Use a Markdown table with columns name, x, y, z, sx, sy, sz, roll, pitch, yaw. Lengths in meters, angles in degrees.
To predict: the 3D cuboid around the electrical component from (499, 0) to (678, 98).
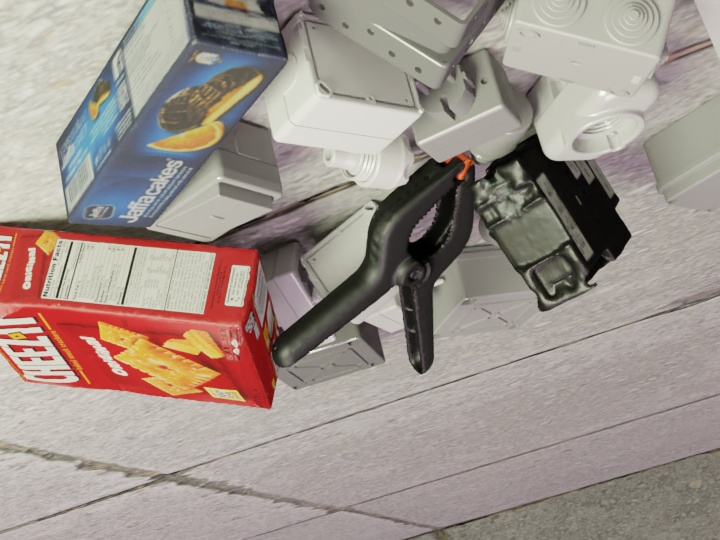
| name | x | y | z | sx | sy | sz | roll | pitch | yaw |
| --- | --- | --- | --- | --- | --- | --- | --- | --- | --- |
| electrical component | 0.131 | -0.141 | 0.625 | 0.100 | 0.048 | 0.099 | 16 | 175 | 5 |

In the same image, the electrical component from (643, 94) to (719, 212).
| name | x | y | z | sx | sy | sz | roll | pitch | yaw |
| --- | --- | --- | --- | --- | --- | --- | --- | --- | --- |
| electrical component | 0.305 | -0.100 | 0.891 | 0.078 | 0.057 | 0.113 | 6 | 151 | -40 |

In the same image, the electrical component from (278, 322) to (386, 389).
| name | x | y | z | sx | sy | sz | roll | pitch | yaw |
| --- | --- | --- | --- | --- | --- | --- | --- | --- | --- |
| electrical component | -0.040 | 0.075 | 1.113 | 0.109 | 0.056 | 0.108 | -18 | 158 | 10 |

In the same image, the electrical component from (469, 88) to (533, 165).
| name | x | y | z | sx | sy | sz | roll | pitch | yaw |
| --- | --- | --- | --- | --- | --- | --- | --- | --- | --- |
| electrical component | 0.098 | -0.101 | 0.788 | 0.040 | 0.040 | 0.078 | -8 | 158 | -15 |

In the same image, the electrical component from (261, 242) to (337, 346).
| name | x | y | z | sx | sy | sz | roll | pitch | yaw |
| --- | --- | --- | --- | --- | --- | --- | --- | --- | --- |
| electrical component | -0.071 | 0.030 | 0.948 | 0.076 | 0.047 | 0.083 | -20 | 122 | 17 |

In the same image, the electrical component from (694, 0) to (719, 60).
| name | x | y | z | sx | sy | sz | roll | pitch | yaw |
| --- | --- | --- | --- | --- | --- | --- | --- | --- | --- |
| electrical component | 0.240 | -0.192 | 0.622 | 0.105 | 0.060 | 0.186 | -23 | 157 | 21 |

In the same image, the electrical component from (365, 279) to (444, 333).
| name | x | y | z | sx | sy | sz | roll | pitch | yaw |
| --- | --- | --- | --- | --- | --- | --- | --- | --- | --- |
| electrical component | 0.044 | 0.021 | 1.044 | 0.077 | 0.047 | 0.066 | -23 | 157 | 21 |

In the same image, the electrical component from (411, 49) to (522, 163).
| name | x | y | z | sx | sy | sz | roll | pitch | yaw |
| --- | --- | --- | --- | --- | --- | --- | --- | --- | --- |
| electrical component | 0.061 | -0.116 | 0.720 | 0.066 | 0.047 | 0.077 | -23 | 157 | 21 |

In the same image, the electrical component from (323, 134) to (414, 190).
| name | x | y | z | sx | sy | sz | roll | pitch | yaw |
| --- | --- | --- | --- | --- | --- | --- | --- | --- | --- |
| electrical component | 0.004 | -0.081 | 0.777 | 0.062 | 0.043 | 0.043 | 2 | 153 | -31 |

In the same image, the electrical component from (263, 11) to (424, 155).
| name | x | y | z | sx | sy | sz | roll | pitch | yaw |
| --- | --- | --- | --- | --- | --- | --- | --- | --- | --- |
| electrical component | -0.009 | -0.111 | 0.670 | 0.096 | 0.061 | 0.061 | 3 | 153 | -36 |

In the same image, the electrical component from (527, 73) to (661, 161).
| name | x | y | z | sx | sy | sz | roll | pitch | yaw |
| --- | --- | --- | --- | --- | --- | --- | --- | --- | --- |
| electrical component | 0.164 | -0.119 | 0.758 | 0.054 | 0.059 | 0.095 | -4 | 156 | -22 |

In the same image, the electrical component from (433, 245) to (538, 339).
| name | x | y | z | sx | sy | sz | roll | pitch | yaw |
| --- | --- | --- | --- | --- | --- | --- | --- | --- | --- |
| electrical component | 0.127 | 0.021 | 1.082 | 0.109 | 0.056 | 0.108 | -6 | 157 | -19 |

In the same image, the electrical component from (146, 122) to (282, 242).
| name | x | y | z | sx | sy | sz | roll | pitch | yaw |
| --- | --- | --- | --- | --- | --- | --- | --- | --- | --- |
| electrical component | -0.109 | -0.057 | 0.744 | 0.096 | 0.061 | 0.062 | -29 | 154 | 33 |

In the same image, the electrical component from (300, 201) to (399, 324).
| name | x | y | z | sx | sy | sz | roll | pitch | yaw |
| --- | --- | --- | --- | --- | --- | --- | --- | --- | --- |
| electrical component | 0.000 | 0.000 | 0.912 | 0.096 | 0.061 | 0.061 | -39 | 154 | 7 |
